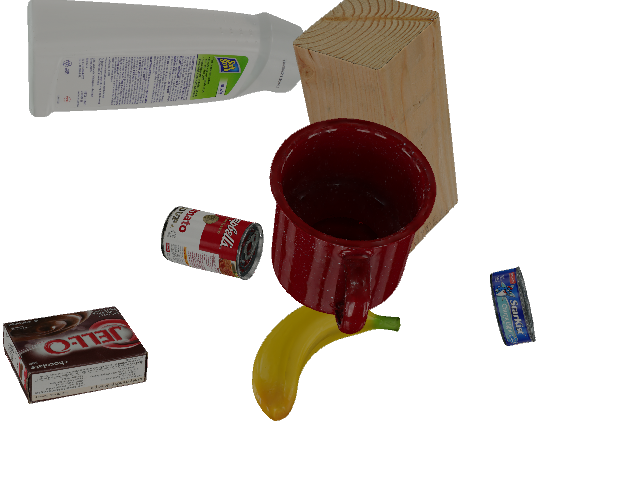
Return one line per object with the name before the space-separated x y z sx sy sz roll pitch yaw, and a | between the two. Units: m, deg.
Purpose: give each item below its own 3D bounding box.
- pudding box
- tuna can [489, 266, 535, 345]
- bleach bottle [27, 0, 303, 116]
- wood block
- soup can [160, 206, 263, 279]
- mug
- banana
pudding box | -0.227 0.104 0.988 0.113 0.039 0.090 -10 29 -27
tuna can | 0.215 0.074 1.197 0.034 0.086 0.086 -12 -3 14
bleach bottle | -0.116 -0.150 0.895 0.250 0.068 0.103 -1 -28 -15
wood block | 0.054 -0.100 0.935 0.091 0.206 0.090 24 54 33
soup can | -0.126 0.002 1.247 0.102 0.068 0.068 13 4 18
mug | 0.015 0.000 0.614 0.093 0.117 0.081 -1 -36 -8
banana | -0.008 0.083 0.840 0.070 0.037 0.197 11 23 28
